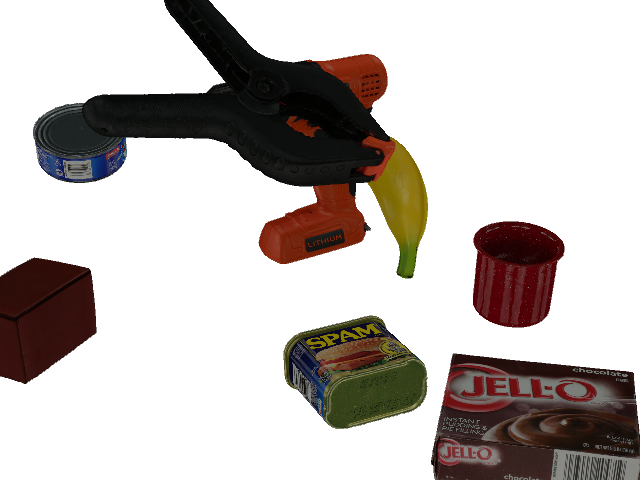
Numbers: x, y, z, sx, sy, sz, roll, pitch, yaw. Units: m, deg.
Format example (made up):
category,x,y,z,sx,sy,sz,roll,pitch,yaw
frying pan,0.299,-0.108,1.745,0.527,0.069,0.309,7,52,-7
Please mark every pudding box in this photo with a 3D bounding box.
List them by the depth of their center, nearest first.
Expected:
category,x,y,z,sx,sy,sz,roll,pitch,yaw
pudding box,0.126,0.107,0.622,0.113,0.039,0.090,7,27,10

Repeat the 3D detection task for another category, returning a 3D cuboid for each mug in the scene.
category,x,y,z,sx,sy,sz,roll,pitch,yaw
mug,0.200,0.031,1.125,0.093,0.081,0.117,-5,31,-10

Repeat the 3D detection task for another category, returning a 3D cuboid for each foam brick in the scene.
category,x,y,z,sx,sy,sz,roll,pitch,yaw
foam brick,-0.200,0.053,0.736,0.053,0.051,0.078,11,28,26

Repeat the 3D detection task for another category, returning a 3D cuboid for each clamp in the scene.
category,x,y,z,sx,sy,sz,roll,pitch,yaw
clamp,-0.045,-0.073,0.604,0.171,0.120,0.039,30,-28,6

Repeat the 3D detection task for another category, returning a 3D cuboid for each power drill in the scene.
category,x,y,z,sx,sy,sz,roll,pitch,yaw
power drill,-0.022,-0.075,0.997,0.184,0.188,0.057,-14,32,-24

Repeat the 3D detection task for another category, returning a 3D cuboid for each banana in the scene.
category,x,y,z,sx,sy,sz,roll,pitch,yaw
banana,0.037,-0.047,0.790,0.037,0.070,0.198,23,17,-25

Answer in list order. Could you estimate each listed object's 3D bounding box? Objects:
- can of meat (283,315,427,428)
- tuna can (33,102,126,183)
category,x,y,z,sx,sy,sz,roll,pitch,yaw
can of meat,0.031,0.114,0.924,0.102,0.057,0.084,-12,26,-22
tuna can,-0.227,-0.093,1.011,0.086,0.034,0.086,2,42,-2
